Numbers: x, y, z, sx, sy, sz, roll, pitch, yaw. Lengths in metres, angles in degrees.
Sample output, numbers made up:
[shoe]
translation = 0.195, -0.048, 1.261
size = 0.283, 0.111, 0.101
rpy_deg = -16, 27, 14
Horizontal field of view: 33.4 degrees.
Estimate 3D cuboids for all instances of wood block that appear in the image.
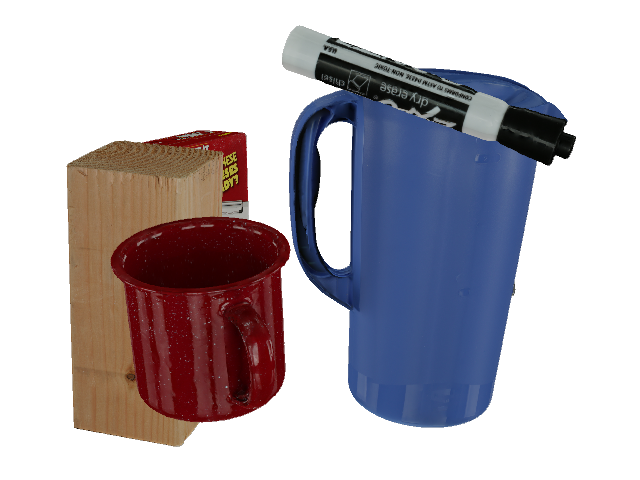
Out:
[wood block]
translation = -0.131, 0.037, 0.805
size = 0.091, 0.206, 0.090
rpy_deg = 8, 19, 13

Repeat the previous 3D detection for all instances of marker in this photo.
[marker]
translation = 0.042, -0.057, 0.424
size = 0.121, 0.020, 0.020
rpy_deg = 22, 5, 13

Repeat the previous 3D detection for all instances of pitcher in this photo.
[pitcher]
translation = 0.070, 0.004, 0.755
size = 0.149, 0.243, 0.144
rpy_deg = 17, 24, 32

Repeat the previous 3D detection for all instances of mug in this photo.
[mug]
translation = -0.054, 0.046, 0.558
size = 0.093, 0.081, 0.117
rpy_deg = -16, 28, -28

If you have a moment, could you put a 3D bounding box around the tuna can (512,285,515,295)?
[tuna can]
translation = 0.192, 0.039, 1.273
size = 0.033, 0.086, 0.086
rpy_deg = -32, 8, -13

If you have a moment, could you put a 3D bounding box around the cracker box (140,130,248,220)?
[cracker box]
translation = -0.139, 0.010, 1.029
size = 0.072, 0.214, 0.163
rpy_deg = 6, 16, 30
